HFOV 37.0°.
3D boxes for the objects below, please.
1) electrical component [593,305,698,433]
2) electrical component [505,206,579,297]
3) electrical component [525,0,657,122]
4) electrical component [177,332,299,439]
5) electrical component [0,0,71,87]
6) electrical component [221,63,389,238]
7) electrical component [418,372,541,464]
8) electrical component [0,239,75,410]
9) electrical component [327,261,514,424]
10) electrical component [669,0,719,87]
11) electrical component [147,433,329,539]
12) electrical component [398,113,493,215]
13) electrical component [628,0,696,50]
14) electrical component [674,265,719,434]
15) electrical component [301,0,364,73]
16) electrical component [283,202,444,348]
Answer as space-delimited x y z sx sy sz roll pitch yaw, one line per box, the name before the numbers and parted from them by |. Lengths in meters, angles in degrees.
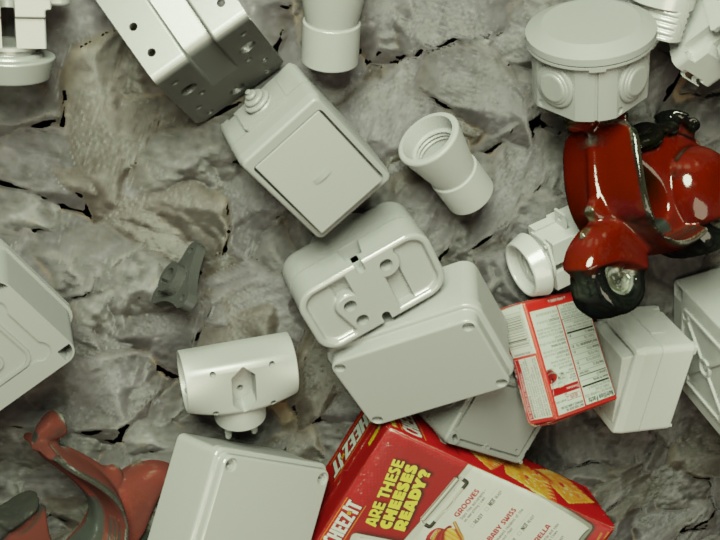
electrical component | 0.213 0.084 0.849 0.061 0.061 0.096 -3 121 -19
electrical component | 0.139 -0.011 0.774 0.055 0.048 0.066 -24 126 -14
electrical component | 0.145 -0.134 0.679 0.080 0.080 0.051 -17 130 -10
electrical component | -0.085 0.085 0.751 0.077 0.043 0.079 -9 123 -15
electrical component | -0.189 -0.131 0.577 0.066 0.048 0.055 -3 114 -18
electrical component | -0.036 -0.074 0.656 0.062 0.061 0.096 -41 129 7
electrical component | 0.098 0.100 0.816 0.096 0.061 0.061 21 101 -34
electrical component | -0.241 0.043 0.658 0.113 0.057 0.078 -35 126 3
electrical component | 0.042 0.052 0.747 0.113 0.057 0.078 -19 128 18
electrical component | 0.236 -0.157 0.703 0.042 0.081 0.064 21 140 -28
electrical component | -0.088 0.179 0.763 0.109 0.056 0.108 20 84 -45
electrical component | 0.060 -0.067 0.713 0.044 0.044 0.065 -39 130 5
electrical component | 0.195 -0.182 0.690 0.043 0.043 0.081 -1 121 -20
electrical component | 0.295 0.069 0.843 0.056 0.108 0.108 -16 124 -7
electrical component | -0.016 -0.150 0.633 0.044 0.044 0.065 -8 127 -16
electrical component | 0.000 0.000 0.720 0.095 0.059 0.053 -30 126 -1
